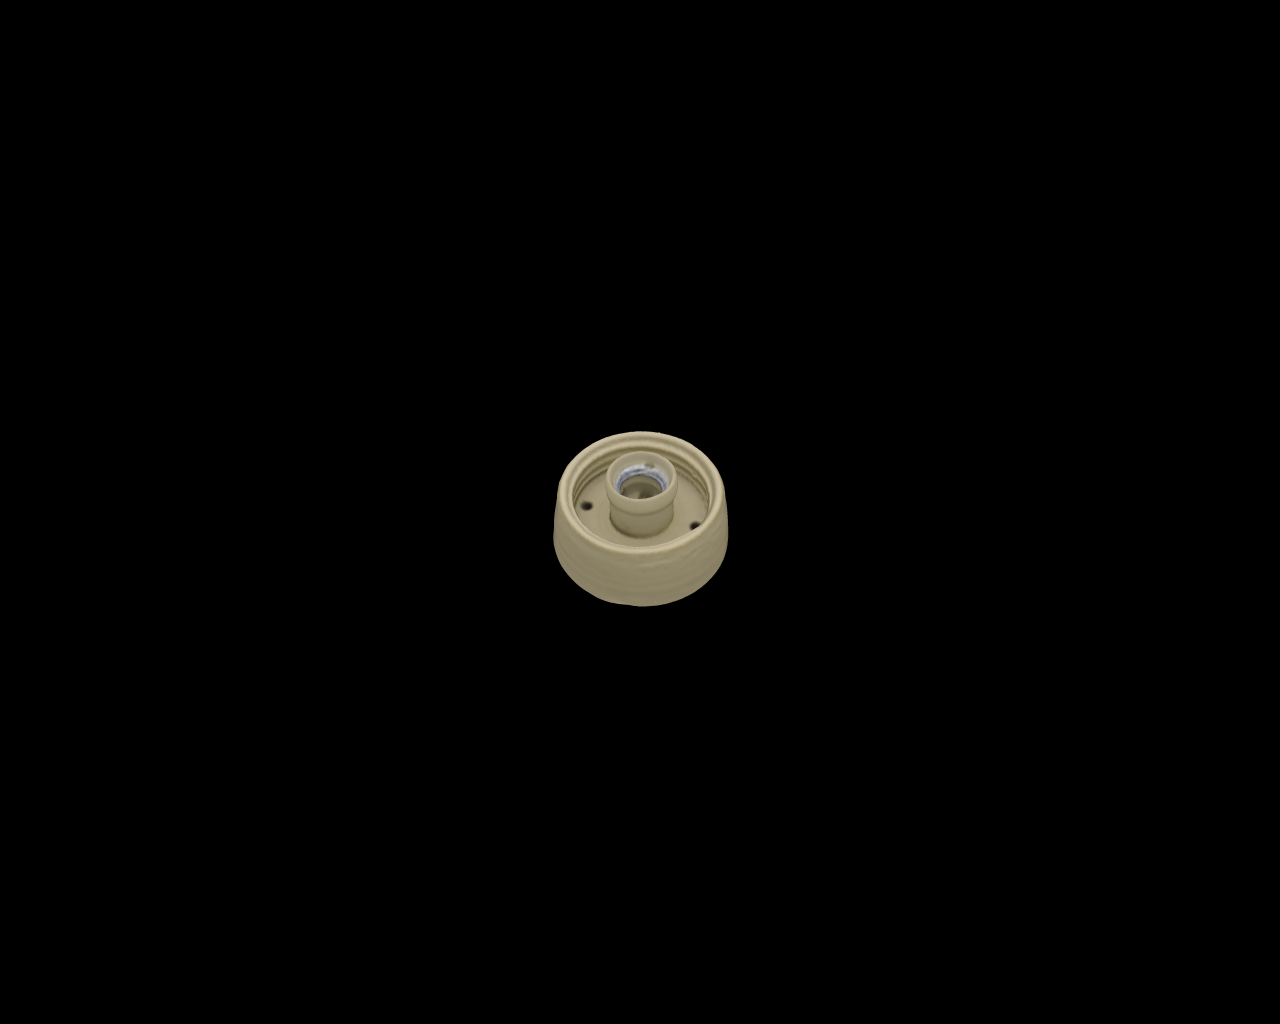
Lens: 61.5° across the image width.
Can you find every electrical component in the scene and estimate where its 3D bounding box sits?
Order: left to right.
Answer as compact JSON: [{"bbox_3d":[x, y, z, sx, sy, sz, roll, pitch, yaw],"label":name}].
[{"bbox_3d":[0.001,-0.003,0.650,0.108,0.108,0.060,0,-40,0],"label":"electrical component"}]
